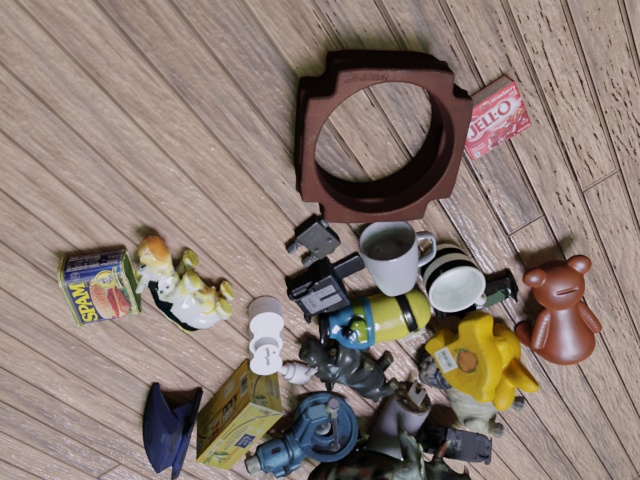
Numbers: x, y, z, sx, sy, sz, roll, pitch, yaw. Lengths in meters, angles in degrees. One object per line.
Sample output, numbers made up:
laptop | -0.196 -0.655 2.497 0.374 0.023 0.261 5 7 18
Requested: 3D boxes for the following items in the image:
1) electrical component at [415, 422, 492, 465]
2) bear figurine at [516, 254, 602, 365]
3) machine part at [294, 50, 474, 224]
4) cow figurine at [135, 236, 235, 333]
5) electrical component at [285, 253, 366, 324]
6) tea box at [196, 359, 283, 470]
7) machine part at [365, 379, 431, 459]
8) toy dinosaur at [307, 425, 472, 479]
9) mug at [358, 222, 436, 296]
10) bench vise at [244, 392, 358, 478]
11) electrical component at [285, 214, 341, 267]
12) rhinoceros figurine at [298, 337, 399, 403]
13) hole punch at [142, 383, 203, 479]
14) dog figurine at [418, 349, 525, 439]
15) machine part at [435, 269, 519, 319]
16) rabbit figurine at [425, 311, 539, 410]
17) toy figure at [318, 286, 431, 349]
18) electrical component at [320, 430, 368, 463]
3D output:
electrical component | 0.250 0.394 1.051 0.115 0.058 0.134 20 161 -21
bear figurine | 0.386 0.105 0.891 0.120 0.132 0.195 -21 109 3
machine part | 0.070 -0.124 0.661 0.201 0.087 0.200 -2 125 -9
cow figurine | -0.206 0.065 0.753 0.098 0.068 0.167 -32 125 18
electrical component | 0.015 0.068 0.811 0.119 0.048 0.074 -23 127 7
tea box | -0.140 0.297 0.912 0.068 0.098 0.169 27 117 -27
machine part | 0.146 0.354 1.026 0.079 0.079 0.243 7 124 -17
toy dinosaur | 0.061 0.438 0.948 0.405 0.192 0.131 -14 130 24
mug | 0.116 0.028 0.789 0.110 0.081 0.107 -21 137 -4
bench vise | -0.024 0.330 0.931 0.224 0.129 0.240 -5 146 -18
electrical component | -0.002 -0.002 0.772 0.094 0.021 0.063 -40 124 16
rhinoceros figurine | 0.049 0.213 0.912 0.112 0.073 0.190 -37 127 28
hole punch | -0.254 0.314 0.895 0.092 0.116 0.142 18 120 -14
dog figurine | 0.249 0.275 0.989 0.191 0.121 0.172 18 117 -6
machine part | 0.256 0.088 0.881 0.139 0.039 0.084 -13 122 -1
rabbit figurine | 0.287 0.190 0.888 0.173 0.162 0.122 -8 146 -51
toy figure | 0.086 0.123 0.845 0.180 0.082 0.089 -5 128 -5
electrical component | 0.042 0.404 1.048 0.102 0.078 0.045 -20 99 -4
